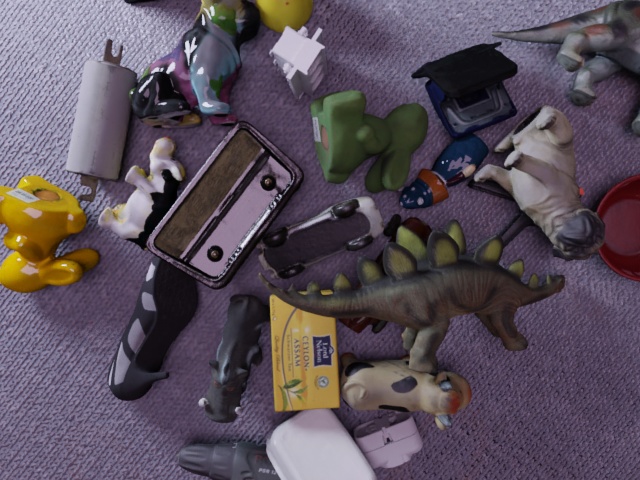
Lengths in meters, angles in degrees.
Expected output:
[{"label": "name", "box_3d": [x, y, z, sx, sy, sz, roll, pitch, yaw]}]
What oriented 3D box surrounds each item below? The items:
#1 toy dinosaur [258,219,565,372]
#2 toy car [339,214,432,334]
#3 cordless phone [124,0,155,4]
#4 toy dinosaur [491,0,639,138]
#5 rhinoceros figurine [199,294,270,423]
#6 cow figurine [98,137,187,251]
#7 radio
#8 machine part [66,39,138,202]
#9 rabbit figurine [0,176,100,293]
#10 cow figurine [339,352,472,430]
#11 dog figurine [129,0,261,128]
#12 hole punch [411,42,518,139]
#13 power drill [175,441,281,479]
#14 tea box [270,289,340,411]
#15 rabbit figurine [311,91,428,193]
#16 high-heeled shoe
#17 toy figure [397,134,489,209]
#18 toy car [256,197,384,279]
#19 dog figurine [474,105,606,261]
[{"label": "toy dinosaur", "box_3d": [0.153, 0.077, 0.771, 0.471, 0.105, 0.198, -8, 101, -14]}, {"label": "toy car", "box_3d": [0.102, 0.054, 0.829, 0.089, 0.053, 0.202, 36, 91, -4]}, {"label": "cordless phone", "box_3d": [-0.257, -0.407, 0.749, 0.147, 0.184, 0.088, -6, 97, 1]}, {"label": "toy dinosaur", "box_3d": [0.475, -0.275, 0.784, 0.405, 0.131, 0.192, 33, 80, 4]}, {"label": "rhinoceros figurine", "box_3d": [-0.123, 0.176, 0.806, 0.073, 0.112, 0.190, 15, 84, -2]}, {"label": "cow figurine", "box_3d": [-0.251, -0.070, 0.819, 0.098, 0.068, 0.167, 35, 96, -6]}, {"label": "radio", "box_3d": [-0.136, -0.047, 0.795, 0.131, 0.073, 0.229, 37, 87, -14]}, {"label": "machine part", "box_3d": [-0.329, -0.177, 0.812, 0.079, 0.079, 0.243, 10, 92, 0]}, {"label": "rabbit figurine", "box_3d": [-0.423, 0.008, 0.818, 0.162, 0.122, 0.173, 25, 106, -10]}, {"label": "cow figurine", "box_3d": [0.126, 0.219, 0.796, 0.195, 0.127, 0.085, 3, 96, 3]}, {"label": "dog figurine", "box_3d": [-0.184, -0.280, 0.795, 0.192, 0.108, 0.219, -1, 88, 3]}, {"label": "hole punch", "box_3d": [0.224, -0.224, 0.800, 0.142, 0.116, 0.092, -22, 134, 4]}, {"label": "power drill", "box_3d": [-0.105, 0.411, 0.804, 0.232, 0.086, 0.207, 1, 57, -7]}, {"label": "tea box", "box_3d": [-0.023, 0.161, 0.802, 0.098, 0.068, 0.169, -4, 88, -2]}, {"label": "rabbit figurine", "box_3d": [0.087, -0.149, 0.792, 0.170, 0.121, 0.159, -10, 96, -14]}, {"label": "high-heeled shoe", "box_3d": [-0.272, 0.123, 0.844, 0.145, 0.086, 0.248, -14, 66, 37]}, {"label": "toy figure", "box_3d": [0.186, -0.096, 0.815, 0.154, 0.064, 0.057, -42, 105, 1]}, {"label": "toy car", "box_3d": [-0.002, -0.002, 0.817, 0.202, 0.056, 0.073, -22, 101, 11]}, {"label": "dog figurine", "box_3d": [0.347, -0.084, 0.774, 0.190, 0.121, 0.172, 40, 83, -7]}]
